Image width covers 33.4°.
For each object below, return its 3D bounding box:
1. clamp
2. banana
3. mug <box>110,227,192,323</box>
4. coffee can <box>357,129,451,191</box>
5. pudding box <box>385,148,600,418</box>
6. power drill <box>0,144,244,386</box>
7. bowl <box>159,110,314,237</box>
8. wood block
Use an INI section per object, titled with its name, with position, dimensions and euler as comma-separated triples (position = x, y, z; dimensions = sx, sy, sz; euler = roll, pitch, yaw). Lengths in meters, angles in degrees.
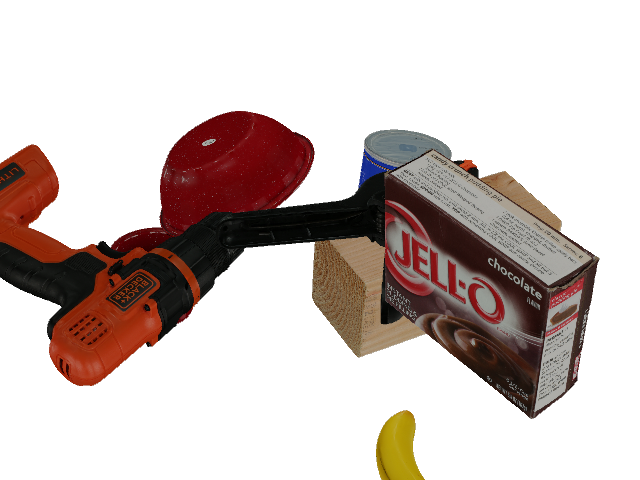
[clamp]
position = 0.039, -0.016, 0.774
dimensions = 0.165, 0.036, 0.209
euler = 20, 35, 31
[banana]
position = 0.089, 0.226, 1.037
dimensions = 0.069, 0.037, 0.198
euler = 9, 22, -21
[mug]
position = -0.187, 0.049, 1.167
dimensions = 0.093, 0.081, 0.117
euler = 11, 33, 18
[coffee can]
position = 0.094, -0.048, 1.273
dimensions = 0.102, 0.140, 0.103
euler = 6, 28, -3
[pudding box]
position = 0.080, 0.020, 0.529
dimensions = 0.039, 0.090, 0.114
euler = -32, 49, -27
[power drill]
position = -0.171, 0.002, 0.795
dimensions = 0.188, 0.057, 0.184
euler = 31, 50, 21
[bowl]
position = -0.090, -0.072, 0.989
dimensions = 0.162, 0.055, 0.162
euler = -21, 32, 14
[wood block]
position = 0.104, 0.019, 0.977
dimensions = 0.205, 0.090, 0.091
euler = -17, 42, -24
